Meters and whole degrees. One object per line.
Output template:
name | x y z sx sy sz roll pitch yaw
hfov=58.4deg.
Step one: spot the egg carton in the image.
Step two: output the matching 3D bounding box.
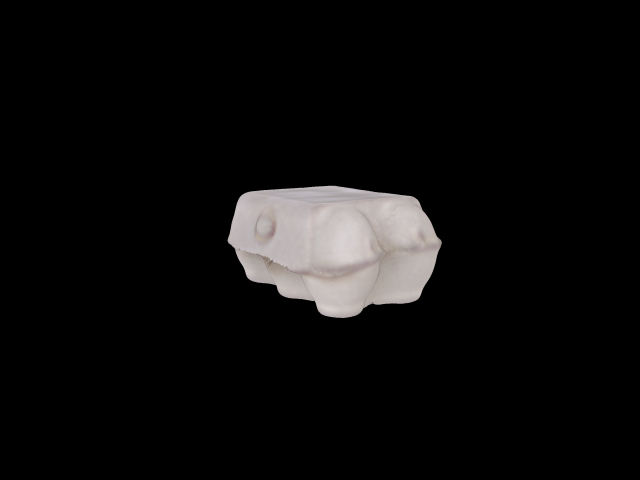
egg carton | 0.004 0.001 0.400 0.107 0.069 0.149 -8 14 -35
